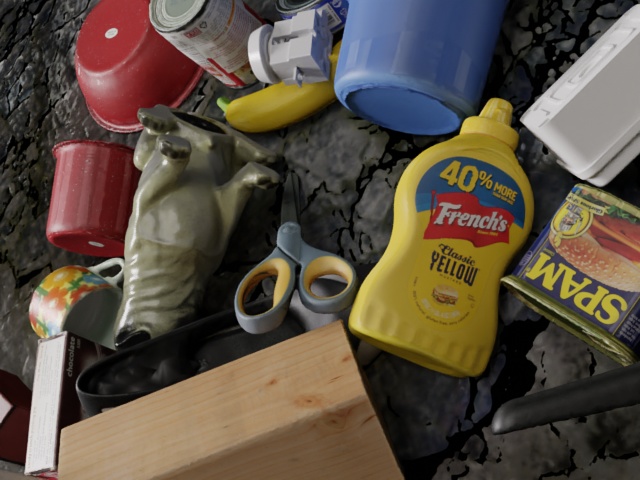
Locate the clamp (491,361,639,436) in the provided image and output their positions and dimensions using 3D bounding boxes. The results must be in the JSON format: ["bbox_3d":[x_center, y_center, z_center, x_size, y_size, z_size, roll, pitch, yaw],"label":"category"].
[{"bbox_3d":[0.226,0.094,0.611,0.210,0.036,0.164,-43,83,-4],"label":"clamp"}]

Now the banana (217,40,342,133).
[{"bbox_3d":[-0.009,-0.136,0.889,0.198,0.037,0.069,-24,58,23],"label":"banana"}]

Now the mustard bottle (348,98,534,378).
[{"bbox_3d":[0.095,-0.009,0.732,0.096,0.058,0.191,22,78,-7],"label":"mustard bottle"}]

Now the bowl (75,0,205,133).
[{"bbox_3d":[-0.179,-0.185,1.013,0.162,0.055,0.162,-14,62,28],"label":"bowl"}]

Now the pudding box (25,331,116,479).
[{"bbox_3d":[-0.186,0.139,0.849,0.039,0.090,0.113,-18,60,27],"label":"pudding box"}]

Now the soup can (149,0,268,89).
[{"bbox_3d":[-0.091,-0.184,0.923,0.069,0.102,0.068,-14,62,28],"label":"soup can"}]

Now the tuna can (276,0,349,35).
[{"bbox_3d":[0.005,-0.208,0.896,0.086,0.033,0.086,-27,36,21],"label":"tuna can"}]

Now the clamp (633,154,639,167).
[{"bbox_3d":[0.292,-0.069,0.657,0.171,0.039,0.120,-40,53,13],"label":"clamp"}]

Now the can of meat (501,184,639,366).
[{"bbox_3d":[0.182,0.022,0.679,0.102,0.057,0.084,34,87,38],"label":"can of meat"}]

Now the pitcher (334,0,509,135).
[{"bbox_3d":[0.077,-0.211,0.803,0.149,0.144,0.243,6,75,34],"label":"pitcher"}]

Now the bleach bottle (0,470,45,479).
[{"bbox_3d":[-0.213,0.212,0.731,0.068,0.250,0.102,19,80,38],"label":"bleach bottle"}]

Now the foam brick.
[{"bbox_3d":[-0.281,0.151,0.932,0.078,0.051,0.053,34,91,39],"label":"foam brick"}]

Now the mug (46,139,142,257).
[{"bbox_3d":[-0.198,-0.031,0.944,0.117,0.093,0.081,-24,57,60],"label":"mug"}]

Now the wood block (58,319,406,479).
[{"bbox_3d":[-0.060,0.144,0.708,0.206,0.091,0.090,-22,30,2],"label":"wood block"}]

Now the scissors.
[{"bbox_3d":[-0.005,0.001,0.791,0.096,0.016,0.201,-1,35,19],"label":"scissors"}]
